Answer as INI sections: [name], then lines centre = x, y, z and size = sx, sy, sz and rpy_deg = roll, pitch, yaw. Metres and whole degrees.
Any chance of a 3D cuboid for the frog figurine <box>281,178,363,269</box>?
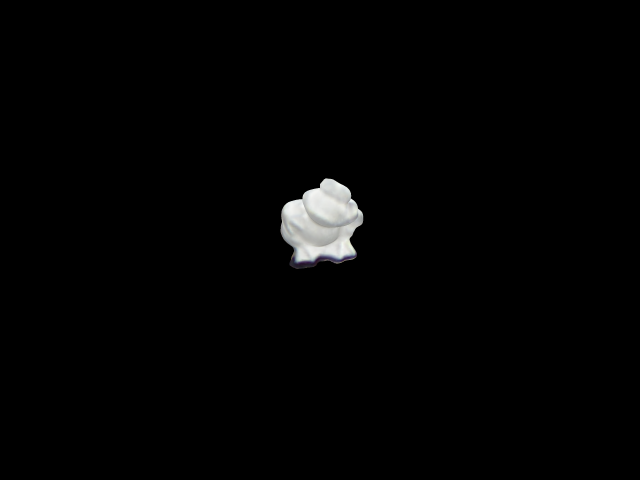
[frog figurine]
centre = 0.003, -0.043, 0.850
size = 0.137, 0.156, 0.125
rpy_deg = 6, 38, 7
